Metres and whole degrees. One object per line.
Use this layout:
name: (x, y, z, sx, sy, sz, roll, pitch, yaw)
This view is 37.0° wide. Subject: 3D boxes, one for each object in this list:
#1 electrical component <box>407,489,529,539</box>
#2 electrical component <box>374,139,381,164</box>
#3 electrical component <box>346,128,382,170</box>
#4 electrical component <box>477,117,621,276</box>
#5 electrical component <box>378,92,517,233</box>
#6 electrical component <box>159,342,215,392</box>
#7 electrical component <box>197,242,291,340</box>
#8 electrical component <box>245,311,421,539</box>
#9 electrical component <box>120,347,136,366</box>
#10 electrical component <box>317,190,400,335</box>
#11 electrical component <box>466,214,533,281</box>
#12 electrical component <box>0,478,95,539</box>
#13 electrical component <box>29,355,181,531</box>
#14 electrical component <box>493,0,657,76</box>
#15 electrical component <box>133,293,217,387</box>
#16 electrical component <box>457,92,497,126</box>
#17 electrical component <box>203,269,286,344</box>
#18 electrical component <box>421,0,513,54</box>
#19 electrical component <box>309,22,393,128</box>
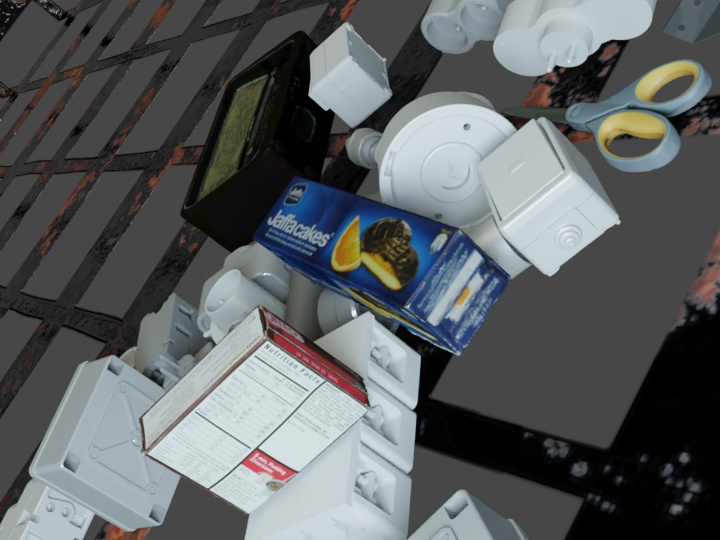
electrical component: (0.049, 0.187, 0.541, 0.108, 0.056, 0.108, -46, 29, 9)
electrical component: (0.045, -0.093, 0.885, 0.055, 0.047, 0.055, -35, 32, 26)
electrical component: (0.013, -0.106, 0.960, 0.035, 0.035, 0.061, -53, 31, -3)
electrical component: (0.122, -0.048, 0.708, 0.062, 0.061, 0.096, -40, 30, 19)
electrical component: (0.064, -0.077, 0.782, 0.108, 0.108, 0.060, -43, 23, 14)
electrical component: (-0.138, 0.096, 0.896, 0.047, 0.076, 0.083, -43, 29, 13)
electrical component: (-0.095, 0.018, 0.949, 0.095, 0.054, 0.059, -35, 32, 27)
electrical component: (-0.012, 0.116, 0.706, 0.089, 0.062, 0.150, -30, 34, 33)
electrical component: (-0.205, 0.105, 1.012, 0.055, 0.047, 0.055, -35, 32, 26)
electrical component: (0.000, 0.000, 0.835, 0.074, 0.052, 0.138, -19, 41, 44)
electrical component: (0.074, 0.002, 0.737, 0.081, 0.043, 0.043, -38, 31, 22)
electrical component: (-0.287, 0.235, 0.970, 0.059, 0.054, 0.095, -16, 44, 47)
electrical component: (-0.201, 0.145, 0.896, 0.056, 0.109, 0.108, -18, 42, 42)
electrical component: (0.159, -0.180, 0.818, 0.138, 0.052, 0.073, -16, 44, 47)
electrical component: (-0.167, 0.076, 0.983, 0.050, 0.056, 0.089, -37, 31, 24)
electrical component: (0.089, -0.122, 0.864, 0.040, 0.040, 0.078, -42, 30, 16)
electrical component: (-0.098, 0.046, 0.896, 0.079, 0.077, 0.044, -29, 35, 35)
electrical component: (0.120, -0.247, 0.952, 0.138, 0.052, 0.073, -11, 47, 50)
electrical component: (-0.013, -0.195, 1.073, 0.061, 0.062, 0.096, -38, 31, 22)
